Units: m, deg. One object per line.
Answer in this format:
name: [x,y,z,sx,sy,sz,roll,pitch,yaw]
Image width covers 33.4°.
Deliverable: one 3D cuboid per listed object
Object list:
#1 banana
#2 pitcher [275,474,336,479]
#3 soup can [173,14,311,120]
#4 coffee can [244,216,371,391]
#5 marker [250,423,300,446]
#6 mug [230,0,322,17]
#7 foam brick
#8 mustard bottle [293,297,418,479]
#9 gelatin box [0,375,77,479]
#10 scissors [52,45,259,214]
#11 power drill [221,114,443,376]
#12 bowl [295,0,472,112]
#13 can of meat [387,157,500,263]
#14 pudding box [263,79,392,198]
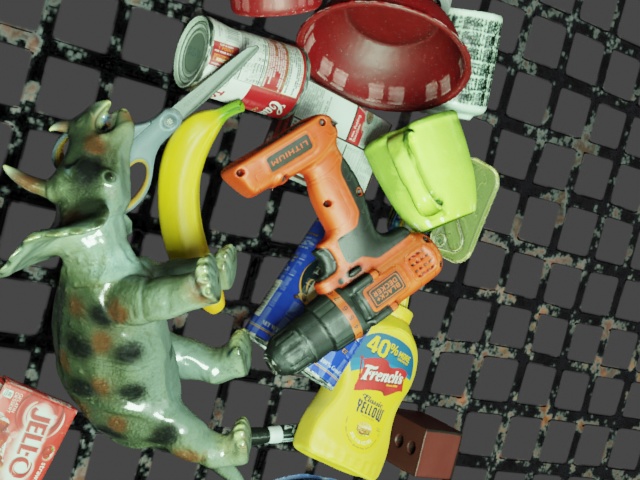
banana: [-0.111,-0.030,0.943,0.037,0.070,0.198,-42,141,-66]
pitcher: [-0.013,0.370,1.053,0.149,0.145,0.243,-11,113,4]
soup can: [-0.069,-0.151,0.937,0.102,0.069,0.068,13,93,-32]
coffee can: [0.006,0.056,1.008,0.102,0.103,0.140,39,80,-32]
marker: [-0.025,0.193,1.069,0.120,0.020,0.020,1,100,-32]
mug: [-0.029,-0.239,0.918,0.093,0.117,0.081,-41,131,-58]
foam brick: [0.102,0.212,1.117,0.051,0.078,0.053,12,92,-32]
mustard bottle: [0.048,0.136,1.068,0.096,0.058,0.191,30,74,-28]
gelatin box: [-0.261,0.169,0.912,0.073,0.030,0.089,31,84,-33]
scissors: [-0.146,-0.105,0.890,0.096,0.016,0.202,31,106,-21]
power drill: [-0.006,0.001,0.920,0.184,0.057,0.187,-35,103,-17]
bowl: [0.061,-0.184,0.975,0.162,0.162,0.055,31,58,-33]
can of meat: [0.120,-0.036,1.068,0.057,0.084,0.102,23,88,-33]
pudding box: [0.005,-0.093,1.013,0.113,0.039,0.090,23,88,-32]
